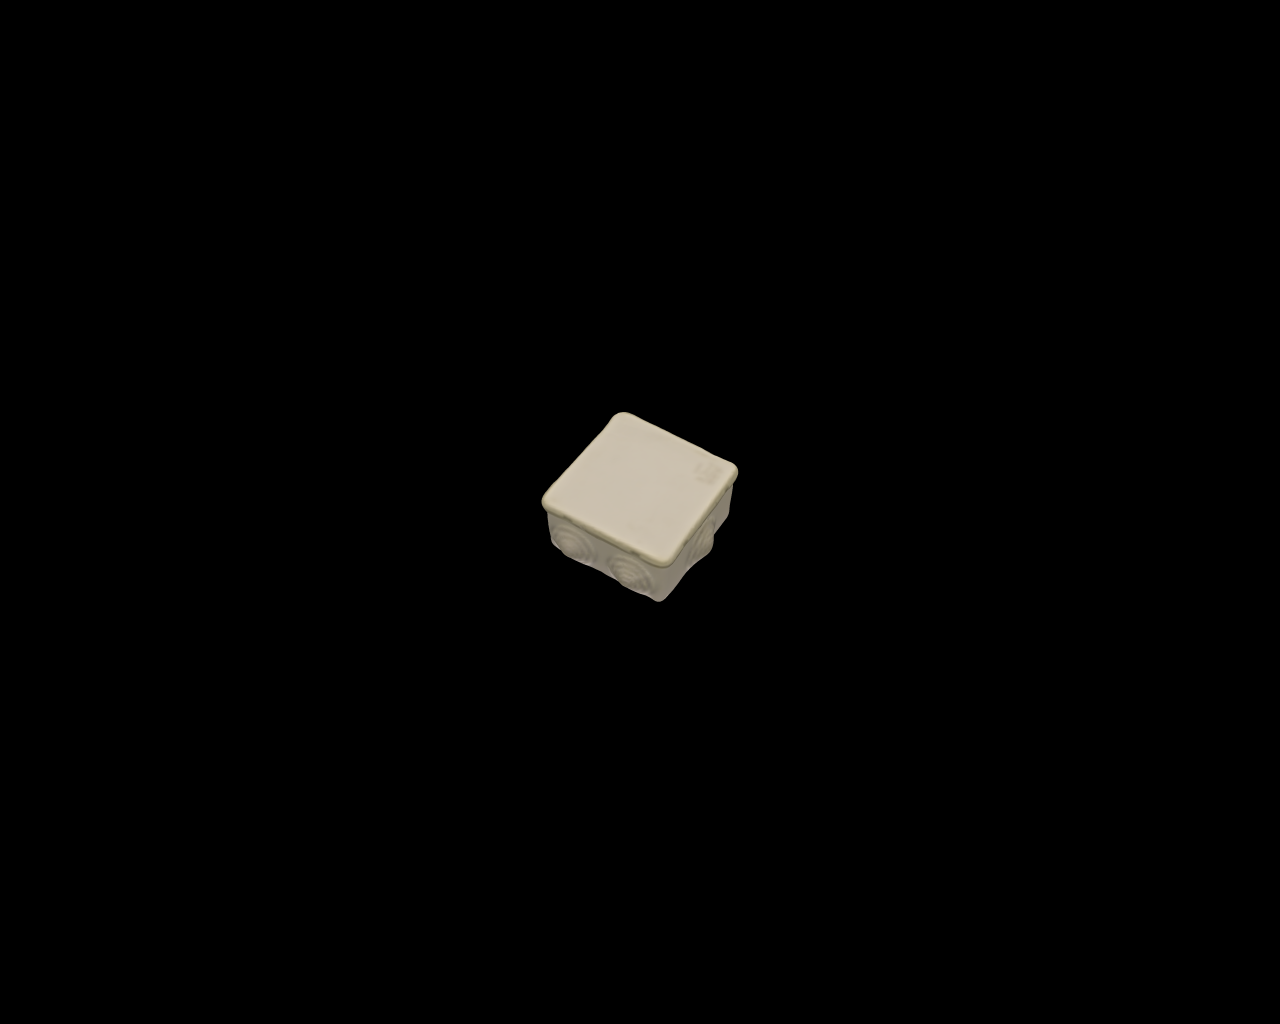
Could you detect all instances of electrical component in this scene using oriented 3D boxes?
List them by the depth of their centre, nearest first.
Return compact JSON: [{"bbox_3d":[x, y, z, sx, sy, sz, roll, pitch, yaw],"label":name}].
[{"bbox_3d":[0.001,-0.003,0.650,0.100,0.100,0.048,27,-33,19],"label":"electrical component"}]
